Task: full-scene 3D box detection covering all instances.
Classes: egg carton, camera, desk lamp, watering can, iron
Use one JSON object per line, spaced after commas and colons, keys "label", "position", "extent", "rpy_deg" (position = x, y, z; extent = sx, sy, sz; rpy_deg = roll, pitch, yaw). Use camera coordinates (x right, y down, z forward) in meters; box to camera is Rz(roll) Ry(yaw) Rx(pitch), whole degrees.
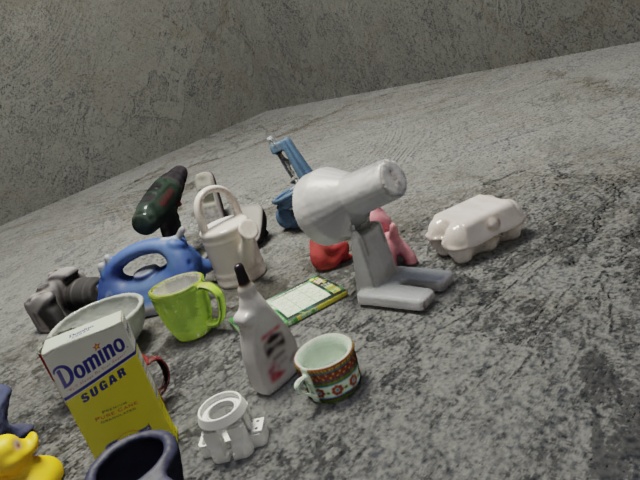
{"label": "egg carton", "position": [0.255, -0.021, 0.939], "extent": [0.150, 0.069, 0.107], "rpy_deg": [-24, 21, -17]}
{"label": "camera", "position": [-0.516, 0.113, 1.193], "extent": [0.136, 0.101, 0.143], "rpy_deg": [-6, 23, 29]}
{"label": "desk lamp", "position": [0.075, -0.015, 0.865], "extent": [0.202, 0.214, 0.118], "rpy_deg": [1, 28, 42]}
{"label": "watering can", "position": [-0.174, -0.013, 1.099], "extent": [0.172, 0.194, 0.101], "rpy_deg": [-6, 23, 30]}
{"label": "iron", "position": [-0.344, 0.066, 1.112], "extent": [0.258, 0.142, 0.118], "rpy_deg": [-15, 20, 8]}

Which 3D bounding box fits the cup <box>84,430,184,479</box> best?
{"label": "cup", "position": [-0.156, 0.248, 0.542], "extent": [0.117, 0.095, 0.092], "rpy_deg": [2, 28, 43]}

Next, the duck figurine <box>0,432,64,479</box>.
{"label": "duck figurine", "position": [-0.365, 0.272, 0.669], "extent": [0.077, 0.086, 0.105], "rpy_deg": [1, 27, 42]}

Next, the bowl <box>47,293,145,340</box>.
{"label": "bowl", "position": [-0.369, 0.162, 0.978], "extent": [0.167, 0.075, 0.167], "rpy_deg": [-16, 20, 6]}

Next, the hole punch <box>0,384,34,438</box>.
{"label": "hole punch", "position": [-0.470, 0.260, 0.783], "extent": [0.108, 0.091, 0.101], "rpy_deg": [-11, 21, 19]}

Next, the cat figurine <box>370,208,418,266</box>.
{"label": "cat figurine", "position": [0.103, -0.016, 0.984], "extent": [0.067, 0.118, 0.127], "rpy_deg": [-24, 21, -15]}

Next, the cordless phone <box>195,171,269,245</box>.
{"label": "cordless phone", "position": [-0.204, -0.069, 1.285], "extent": [0.147, 0.185, 0.094], "rpy_deg": [-10, 21, 20]}

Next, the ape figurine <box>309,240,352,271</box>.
{"label": "ape figurine", "position": [0.010, 0.004, 1.049], "extent": [0.076, 0.092, 0.077], "rpy_deg": [-26, 22, -22]}

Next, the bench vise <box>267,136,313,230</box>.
{"label": "bench vise", "position": [-0.025, -0.136, 1.257], "extent": [0.207, 0.220, 0.121], "rpy_deg": [-12, 21, 15]}

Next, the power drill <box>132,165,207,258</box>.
{"label": "power drill", "position": [-0.323, -0.039, 1.272], "extent": [0.075, 0.209, 0.230], "rpy_deg": [-11, 21, 18]}

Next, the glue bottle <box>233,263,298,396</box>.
{"label": "glue bottle", "position": [-0.077, 0.107, 0.730], "extent": [0.037, 0.173, 0.078], "rpy_deg": [-1, 26, 39]}
